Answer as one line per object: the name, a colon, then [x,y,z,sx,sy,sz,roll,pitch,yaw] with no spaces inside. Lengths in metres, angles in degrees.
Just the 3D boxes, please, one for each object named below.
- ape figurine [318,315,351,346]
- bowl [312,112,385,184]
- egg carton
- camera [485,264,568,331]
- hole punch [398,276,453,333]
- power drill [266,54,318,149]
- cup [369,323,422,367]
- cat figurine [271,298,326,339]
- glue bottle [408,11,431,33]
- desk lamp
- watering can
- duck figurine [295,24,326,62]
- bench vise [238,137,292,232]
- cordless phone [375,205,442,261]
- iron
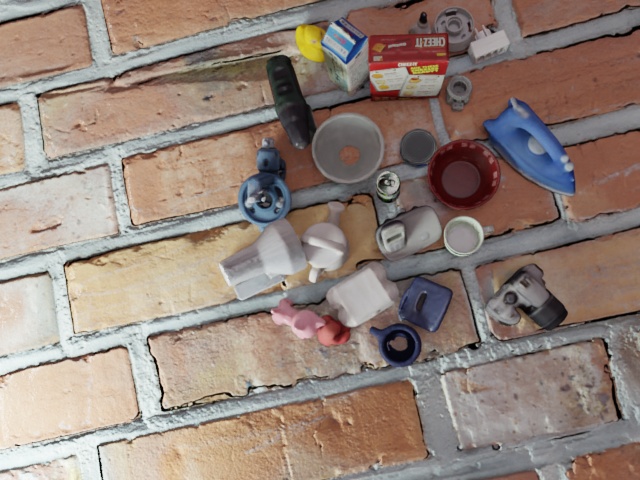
ape figurine: [0.027,0.202,1.272,0.076,0.092,0.078,-32,81,2]
bowl: [0.067,-0.204,1.325,0.167,0.075,0.167,-1,83,6]
egg carton: [0.097,0.124,1.286,0.150,0.069,0.107,-34,81,1]
camera: [0.452,0.140,1.232,0.136,0.101,0.143,44,89,9]
hole punch: [0.229,0.142,1.259,0.101,0.091,0.109,24,86,8]
power drill: [-0.056,-0.285,1.280,0.075,0.208,0.229,-19,82,4]
cup: [0.161,0.222,1.254,0.117,0.095,0.092,27,87,8]
cat figurine: [-0.051,0.178,1.270,0.127,0.118,0.067,23,86,8]
glue bottle: [0.229,-0.465,1.290,0.037,0.173,0.078,-25,81,3]
desk lamp: [-0.125,0.049,1.244,0.203,0.213,0.118,-27,81,2]
watering can: [0.009,0.004,1.246,0.101,0.194,0.173,-4,83,6]
duck figurine: [-0.017,-0.481,1.361,0.104,0.086,0.077,44,89,9]
bench vise: [-0.135,-0.127,1.263,0.121,0.220,0.207,-16,82,4]
cordless phone: [0.192,-0.023,1.235,0.147,0.185,0.094,-29,81,2]
iron: [0.483,-0.205,1.249,0.118,0.141,0.258,-42,81,0]
